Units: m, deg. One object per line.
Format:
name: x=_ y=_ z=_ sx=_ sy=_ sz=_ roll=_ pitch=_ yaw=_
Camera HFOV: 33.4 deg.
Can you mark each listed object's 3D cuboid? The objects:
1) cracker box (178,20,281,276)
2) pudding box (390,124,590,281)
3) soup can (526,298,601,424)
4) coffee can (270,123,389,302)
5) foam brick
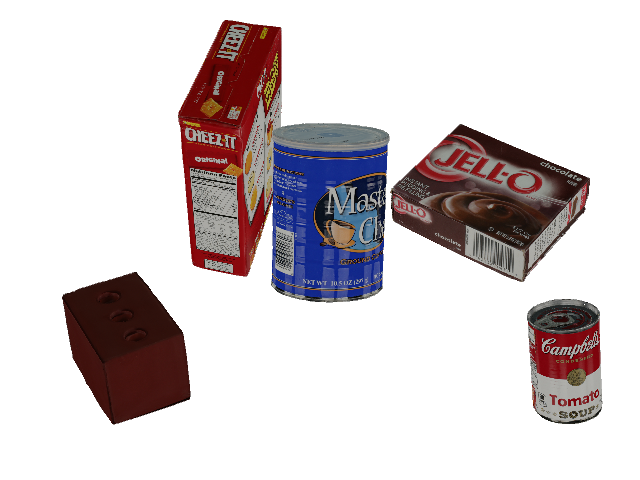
cracker box: x=-0.091 y=-0.095 z=1.117 sx=0.072 sy=0.164 sz=0.214 roll=9 pitch=-43 yaw=7
pudding box: x=0.121 y=-0.029 z=0.764 sx=0.114 sy=0.039 sz=0.089 roll=29 pitch=55 yaw=27
soup can: x=0.236 y=0.117 z=1.030 sx=0.068 sy=0.102 sz=0.068 roll=-7 pitch=21 yaw=2
coffee can: x=0.007 y=-0.027 z=0.951 sx=0.103 sy=0.140 sz=0.103 roll=1 pitch=16 yaw=-1
foam brick: x=-0.121 y=0.066 z=0.664 sx=0.052 sy=0.051 sz=0.078 roll=-18 pitch=37 yaw=-26
